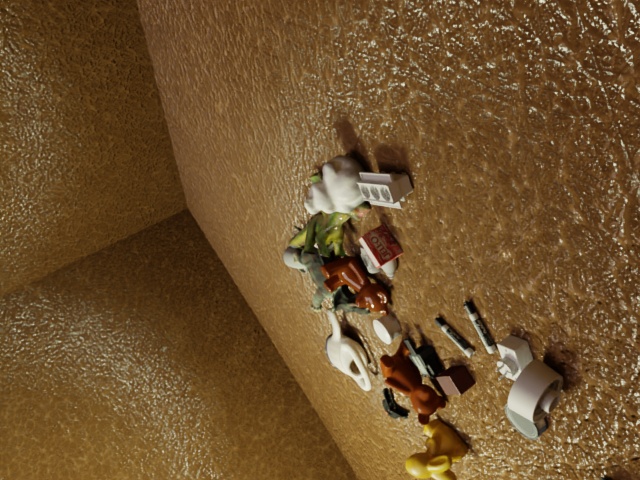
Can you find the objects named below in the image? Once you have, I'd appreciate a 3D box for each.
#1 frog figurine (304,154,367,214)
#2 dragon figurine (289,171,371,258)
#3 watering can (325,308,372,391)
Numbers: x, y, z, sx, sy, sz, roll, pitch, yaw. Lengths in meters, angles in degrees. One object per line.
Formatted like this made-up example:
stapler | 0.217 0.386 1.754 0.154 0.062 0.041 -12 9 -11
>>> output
frog figurine | 0.037 -0.125 1.234 0.161 0.135 0.124 -29 31 -22
dragon figurine | 0.004 -0.074 1.464 0.122 0.242 0.411 1 5 -32
watering can | 0.085 0.385 1.868 0.105 0.346 0.224 -29 8 -19
